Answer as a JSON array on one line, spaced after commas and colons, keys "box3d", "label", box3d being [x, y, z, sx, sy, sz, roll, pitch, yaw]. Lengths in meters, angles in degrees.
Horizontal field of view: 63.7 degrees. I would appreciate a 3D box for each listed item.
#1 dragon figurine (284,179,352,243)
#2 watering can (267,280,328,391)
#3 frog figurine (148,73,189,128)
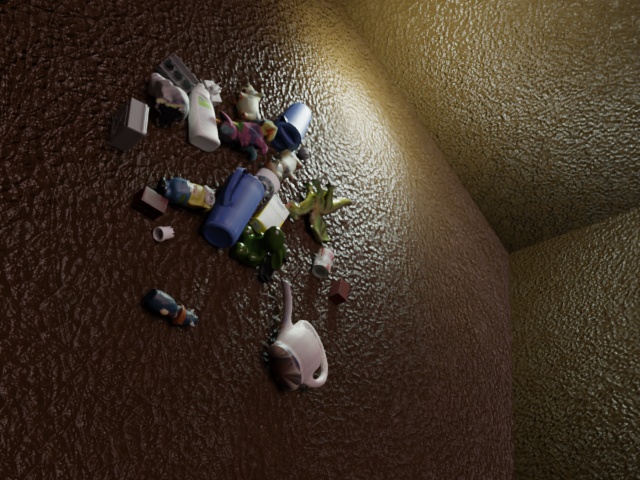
[{"box3d": [0.006, -0.104, 2.062, 0.407, 0.121, 0.246, 19, 70, -45], "label": "dragon figurine"}, {"box3d": [-0.086, 0.314, 1.603, 0.227, 0.103, 0.347, -29, 93, -57], "label": "watering can"}, {"box3d": [-0.470, -0.446, 1.603, 0.134, 0.123, 0.163, 75, 1, -57], "label": "frog figurine"}]
